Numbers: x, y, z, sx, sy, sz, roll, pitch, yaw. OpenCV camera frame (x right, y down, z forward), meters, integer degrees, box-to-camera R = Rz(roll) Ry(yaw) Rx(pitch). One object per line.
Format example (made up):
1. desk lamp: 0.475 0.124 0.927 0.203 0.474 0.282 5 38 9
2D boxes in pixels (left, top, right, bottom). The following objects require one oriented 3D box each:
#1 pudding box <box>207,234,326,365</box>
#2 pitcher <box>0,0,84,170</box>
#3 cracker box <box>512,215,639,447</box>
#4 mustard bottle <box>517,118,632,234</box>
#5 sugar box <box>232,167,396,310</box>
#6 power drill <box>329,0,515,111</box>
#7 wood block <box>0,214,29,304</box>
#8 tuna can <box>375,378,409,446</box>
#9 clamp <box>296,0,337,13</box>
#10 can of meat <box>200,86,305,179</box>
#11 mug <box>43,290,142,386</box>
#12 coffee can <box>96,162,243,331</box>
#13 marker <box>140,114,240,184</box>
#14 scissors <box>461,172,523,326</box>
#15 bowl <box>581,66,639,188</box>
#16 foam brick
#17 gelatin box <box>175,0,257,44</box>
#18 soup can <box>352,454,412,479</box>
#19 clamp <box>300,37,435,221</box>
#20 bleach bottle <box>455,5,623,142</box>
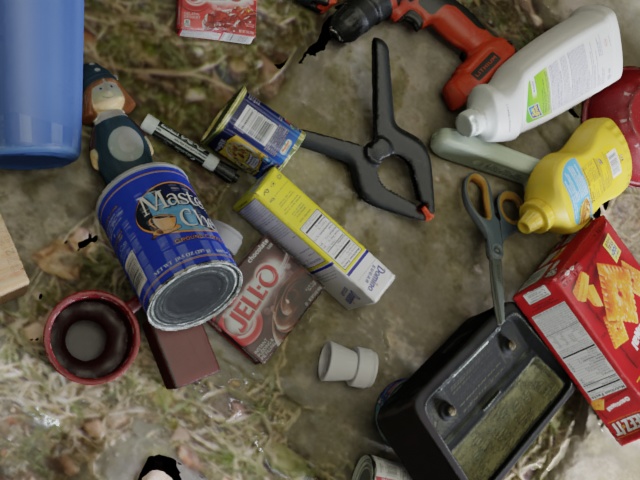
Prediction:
1. pudding box: -0.064 0.065 1.156 0.090 0.039 0.113 41 72 -7
2. pitcher: -0.311 -0.197 1.084 0.144 0.149 0.243 1 84 -33
3. cracker box: 0.338 0.100 1.229 0.213 0.072 0.163 53 44 -2
4. mustard bottle: 0.292 -0.062 1.252 0.191 0.058 0.096 -37 117 -34
5. sugar box: -0.007 0.001 1.156 0.176 0.093 0.048 40 72 -9
6. power drill: 0.124 -0.245 1.258 0.184 0.057 0.187 -44 96 -17
7. wood block: -0.396 0.046 1.027 0.205 0.091 0.090 -23 88 -19
8. tuna can: 0.105 0.196 1.190 0.086 0.034 0.086 3 80 -17
9. clamp: -0.046 -0.335 1.227 0.120 0.039 0.171 -28 88 -24
10. can of meat: -0.073 -0.111 1.151 0.084 0.102 0.057 35 73 -12
11. mug: -0.225 0.093 1.077 0.117 0.082 0.093 -42 95 -19
12. coffee can: -0.153 0.006 1.075 0.102 0.103 0.140 -20 57 -20
13. marker: -0.141 -0.098 1.169 0.121 0.020 0.020 32 73 -10
14. scissors: 0.215 0.009 1.231 0.096 0.016 0.202 3 58 -28
15. bowl: 0.411 -0.148 1.334 0.162 0.055 0.162 3 80 -17
16. foam brick: -0.146 0.112 1.116 0.051 0.053 0.078 -21 89 -20
17. gelatin box: -0.116 -0.264 1.199 0.089 0.030 0.073 4 80 -17
18. soup can: 0.091 0.274 1.155 0.102 0.069 0.068 15 77 -14
19. clamp: 0.053 -0.101 1.215 0.164 0.036 0.210 -32 99 -2
20. bleach bottle: 0.253 -0.188 1.253 0.250 0.068 0.102 -30 117 -30
